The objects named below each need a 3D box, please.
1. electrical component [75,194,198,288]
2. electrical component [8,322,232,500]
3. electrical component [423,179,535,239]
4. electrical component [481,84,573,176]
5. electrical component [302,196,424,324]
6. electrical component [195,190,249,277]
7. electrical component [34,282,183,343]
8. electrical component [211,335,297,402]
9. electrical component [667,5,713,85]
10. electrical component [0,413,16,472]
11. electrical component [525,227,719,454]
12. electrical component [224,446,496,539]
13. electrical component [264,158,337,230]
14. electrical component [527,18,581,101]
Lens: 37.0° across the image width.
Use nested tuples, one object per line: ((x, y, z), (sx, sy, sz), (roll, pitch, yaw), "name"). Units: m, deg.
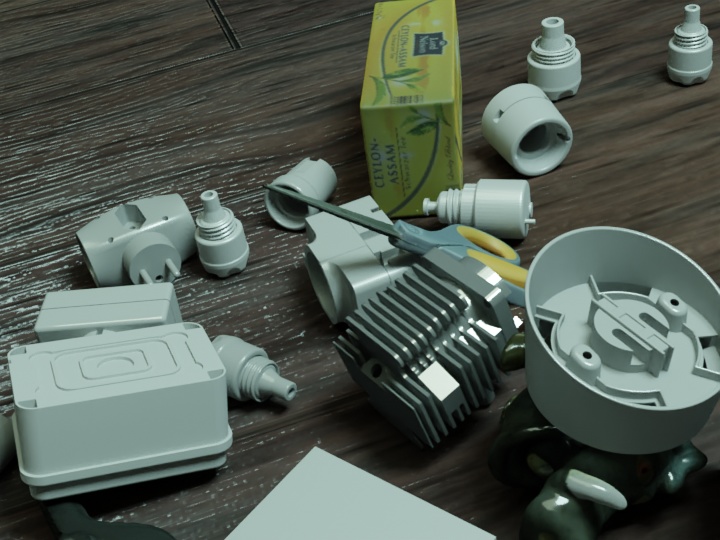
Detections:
((-0.149, -0.012, 0.751), (0.077, 0.043, 0.079), (-24, 39, -17), "electrical component")
((-0.134, 0.076, 0.597), (0.113, 0.057, 0.078), (-8, 24, -19), "electrical component")
((0.083, -0.042, 0.739), (0.078, 0.040, 0.040), (3, 39, 16), "electrical component")
((0.125, -0.102, 0.796), (0.055, 0.055, 0.047), (-18, 42, -10), "electrical component")
((0.000, 0.000, 0.696), (0.056, 0.050, 0.089), (-20, 39, -13), "electrical component")
((-0.098, -0.027, 0.744), (0.035, 0.061, 0.035), (-6, 38, 5), "electrical component")
((-0.158, 0.051, 0.671), (0.083, 0.047, 0.075), (-5, 37, 3), "electrical component")
((-0.065, 0.063, 0.644), (0.061, 0.035, 0.035), (19, 46, 29), "electrical component")
((0.264, -0.181, 0.857), (0.035, 0.061, 0.035), (-6, 38, 5), "electrical component")
((-0.222, 0.106, 0.622), (0.040, 0.040, 0.046), (8, 35, 22), "electrical component")
((0.124, 0.034, 0.503), (0.099, 0.064, 0.099), (0, 42, 0), "electrical component")
((-0.033, 0.177, 0.469), (0.105, 0.060, 0.186), (20, 47, 34), "electrical component")
((-0.042, -0.057, 0.789), (0.040, 0.040, 0.046), (11, 36, 25), "electrical component")
((0.157, -0.172, 0.870), (0.043, 0.062, 0.043), (-6, 38, 5), "electrical component")
